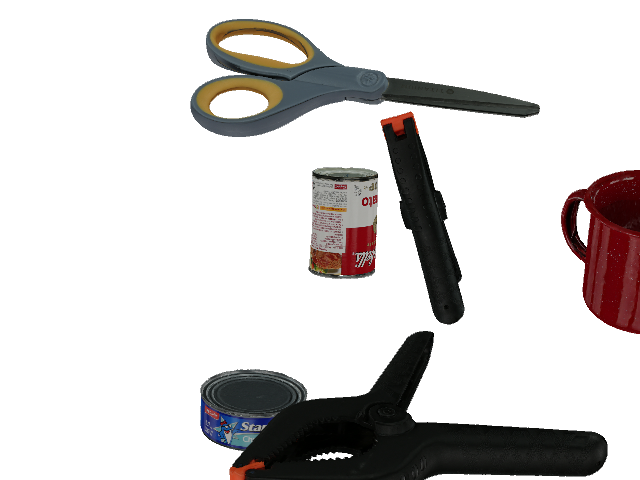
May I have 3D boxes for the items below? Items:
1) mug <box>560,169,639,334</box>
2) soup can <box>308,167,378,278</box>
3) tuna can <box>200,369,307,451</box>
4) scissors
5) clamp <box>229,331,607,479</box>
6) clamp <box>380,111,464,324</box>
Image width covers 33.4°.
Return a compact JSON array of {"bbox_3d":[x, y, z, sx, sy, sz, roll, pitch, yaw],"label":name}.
[{"bbox_3d":[0.212,0.005,0.722,0.093,0.081,0.117,-28,40,-35],"label":"mug"},{"bbox_3d":[0.023,-0.019,1.073,0.068,0.102,0.068,2,13,-1],"label":"soup can"},{"bbox_3d":[-0.054,0.136,0.858,0.086,0.034,0.086,3,17,-1],"label":"tuna can"},{"bbox_3d":[0.012,-0.077,0.607,0.202,0.096,0.016,23,-31,21],"label":"scissors"},{"bbox_3d":[0.036,0.109,0.621,0.209,0.036,0.165,-10,24,-26],"label":"clamp"},{"bbox_3d":[0.086,-0.016,0.872,0.039,0.171,0.120,-20,19,5],"label":"clamp"}]
